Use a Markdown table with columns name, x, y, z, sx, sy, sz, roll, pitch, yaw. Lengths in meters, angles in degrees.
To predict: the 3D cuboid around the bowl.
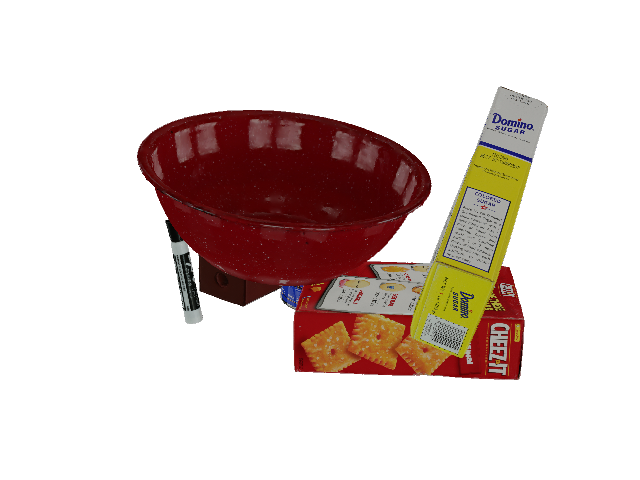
| name | x | y | z | sx | sy | sz | roll | pitch | yaw |
| --- | --- | --- | --- | --- | --- | --- | --- | --- | --- |
| bowl | -0.022 | -0.020 | 0.596 | 0.162 | 0.055 | 0.162 | 6 | 26 | -3 |

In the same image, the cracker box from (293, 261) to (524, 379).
| name | x | y | z | sx | sy | sz | roll | pitch | yaw |
| --- | --- | --- | --- | --- | --- | --- | --- | --- | --- |
| cracker box | 0.087 | 0.077 | 1.066 | 0.214 | 0.072 | 0.164 | 2 | 17 | 5 |

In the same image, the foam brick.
| name | x | y | z | sx | sy | sz | roll | pitch | yaw |
| --- | --- | --- | --- | --- | --- | --- | --- | --- | --- |
| foam brick | -0.067 | 0.007 | 0.901 | 0.053 | 0.078 | 0.051 | 16 | 25 | 35 |

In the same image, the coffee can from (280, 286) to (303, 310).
| name | x | y | z | sx | sy | sz | roll | pitch | yaw |
| --- | --- | --- | --- | --- | --- | --- | --- | --- | --- |
| coffee can | -0.002 | 0.017 | 1.485 | 0.103 | 0.140 | 0.103 | 3 | 25 | -2 |

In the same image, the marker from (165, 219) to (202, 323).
| name | x | y | z | sx | sy | sz | roll | pitch | yaw |
| --- | --- | --- | --- | --- | --- | --- | --- | --- | --- |
| marker | -0.144 | 0.029 | 1.125 | 0.020 | 0.121 | 0.020 | -8 | 19 | 3 |

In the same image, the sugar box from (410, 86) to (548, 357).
| name | x | y | z | sx | sy | sz | roll | pitch | yaw |
| --- | --- | --- | --- | --- | --- | --- | --- | --- | --- |
| sugar box | 0.113 | -0.015 | 0.747 | 0.048 | 0.176 | 0.093 | 22 | -37 | 8 |
